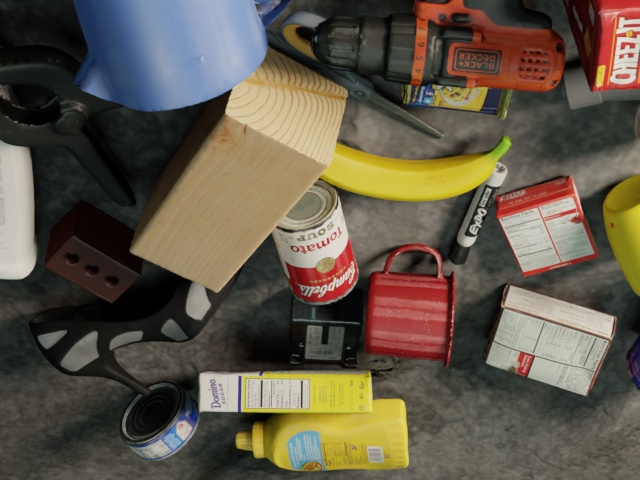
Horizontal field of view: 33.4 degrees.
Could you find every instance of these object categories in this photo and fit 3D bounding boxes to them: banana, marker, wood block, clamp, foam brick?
[{"bbox_3d":[0.065,-0.065,0.935,0.198,0.037,0.070,1,120,2],"label":"banana"},{"bbox_3d":[0.143,-0.022,0.983,0.020,0.020,0.121,11,133,-8],"label":"marker"},{"bbox_3d":[-0.072,-0.055,0.885,0.090,0.090,0.206,27,139,-15],"label":"wood block"},{"bbox_3d":[-0.194,-0.112,0.864,0.209,0.036,0.165,22,124,-40],"label":"clamp"},{"bbox_3d":[-0.211,0.011,1.005,0.078,0.051,0.053,32,126,-25],"label":"foam brick"}]

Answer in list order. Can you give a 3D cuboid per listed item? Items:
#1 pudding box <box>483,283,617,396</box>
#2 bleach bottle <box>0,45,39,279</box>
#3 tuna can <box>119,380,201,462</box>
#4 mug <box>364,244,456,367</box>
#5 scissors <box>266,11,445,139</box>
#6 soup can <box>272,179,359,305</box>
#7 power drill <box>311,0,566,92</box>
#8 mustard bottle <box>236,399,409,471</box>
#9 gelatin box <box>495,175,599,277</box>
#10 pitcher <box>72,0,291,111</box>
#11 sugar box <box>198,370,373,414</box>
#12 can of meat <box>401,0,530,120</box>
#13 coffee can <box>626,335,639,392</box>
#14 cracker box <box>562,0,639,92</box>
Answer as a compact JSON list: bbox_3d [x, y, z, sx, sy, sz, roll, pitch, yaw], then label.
[{"bbox_3d":[0.227,0.100,1.064,0.113,0.039,0.090,16,133,8],"label":"pudding box"},{"bbox_3d":[-0.289,-0.079,0.917,0.102,0.068,0.251,8,130,-10],"label":"bleach bottle"},{"bbox_3d":[-0.174,0.194,1.153,0.086,0.086,0.033,-21,128,20],"label":"tuna can"},{"bbox_3d":[0.086,0.061,1.026,0.081,0.093,0.117,4,103,4],"label":"mug"},{"bbox_3d":[0.034,-0.133,0.863,0.201,0.016,0.096,20,160,-16],"label":"scissors"},{"bbox_3d":[-0.006,0.001,0.973,0.068,0.068,0.102,-7,136,9],"label":"soup can"},{"bbox_3d":[0.091,-0.200,0.752,0.184,0.057,0.188,5,113,-1],"label":"power drill"},{"bbox_3d":[0.001,0.220,1.190,0.191,0.058,0.096,-4,137,5],"label":"mustard bottle"},{"bbox_3d":[0.209,-0.012,0.983,0.073,0.030,0.089,-17,130,19],"label":"gelatin box"},{"bbox_3d":[-0.116,-0.226,0.739,0.145,0.149,0.243,3,132,20],"label":"pitcher"},{"bbox_3d":[-0.034,0.158,1.110,0.176,0.048,0.093,-2,174,2],"label":"sugar box"},{"bbox_3d":[0.112,-0.149,0.839,0.084,0.057,0.102,6,133,-1],"label":"can of meat"},{"bbox_3d":[0.369,0.088,1.021,0.102,0.103,0.140,10,133,-7],"label":"coffee can"},{"bbox_3d":[0.282,-0.174,0.736,0.214,0.164,0.072,-3,131,4],"label":"cracker box"}]
